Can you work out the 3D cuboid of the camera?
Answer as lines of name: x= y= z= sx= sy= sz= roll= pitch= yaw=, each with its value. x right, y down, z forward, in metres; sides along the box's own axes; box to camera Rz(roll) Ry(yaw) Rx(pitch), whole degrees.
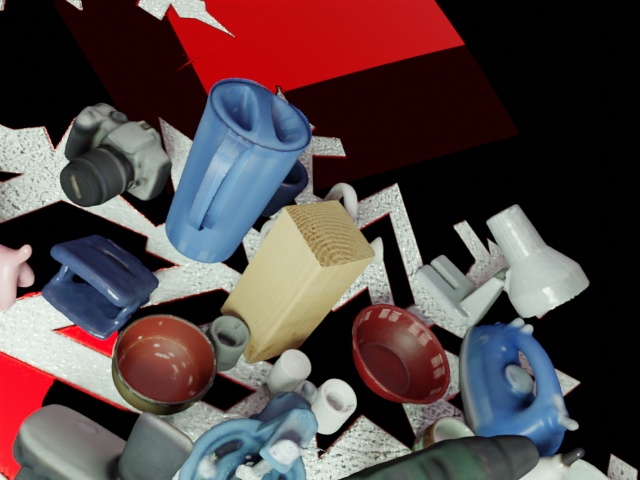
camera: x=-0.293 y=-0.115 z=0.782 sx=0.143 sy=0.100 sz=0.137 roll=38 pitch=38 yaw=3

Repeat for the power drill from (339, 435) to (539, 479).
power drill: x=0.086 y=0.268 z=0.583 sx=0.230 sy=0.208 sz=0.075 roll=1 pitch=49 yaw=-35

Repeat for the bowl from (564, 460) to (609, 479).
bowl: x=0.343 y=0.384 z=0.760 sx=0.168 sy=0.074 sz=0.167 roll=20 pitch=41 yaw=-18

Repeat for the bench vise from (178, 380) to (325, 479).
bench vise: x=-0.056 y=0.193 z=0.546 sx=0.122 sy=0.219 sz=0.207 roll=27 pitch=39 yaw=-10

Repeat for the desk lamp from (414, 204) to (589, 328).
desk lamp: x=0.300 y=0.057 z=0.952 sx=0.203 sy=0.213 sz=0.118 roll=48 pitch=40 yaw=15

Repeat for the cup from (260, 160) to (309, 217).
cup: x=-0.086 y=-0.093 z=0.917 sx=0.117 sy=0.095 sz=0.092 roll=46 pitch=40 yaw=13

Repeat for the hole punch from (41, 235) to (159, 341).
hole punch: x=-0.250 y=0.040 z=0.663 sx=0.108 sy=0.091 sz=0.101 roll=36 pitch=38 yaw=1

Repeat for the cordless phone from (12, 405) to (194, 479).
cordless phone: x=-0.183 y=0.177 z=0.497 sx=0.147 sy=0.185 sz=0.094 roll=32 pitch=38 yaw=-4

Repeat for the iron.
iron: x=0.293 y=0.203 z=0.855 sx=0.119 sy=0.141 sz=0.258 roll=17 pitch=42 yaw=-21

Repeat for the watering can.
watering can: x=0.007 y=0.001 z=0.809 sx=0.173 sy=0.194 sz=0.100 roll=0 pitch=50 yaw=-36

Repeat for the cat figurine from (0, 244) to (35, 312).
cat figurine: x=-0.364 y=0.001 z=0.598 sx=0.128 sy=0.117 sz=0.067 roll=25 pitch=39 yaw=-12

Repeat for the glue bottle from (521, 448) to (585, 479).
glue bottle: x=0.264 y=0.298 z=0.711 sx=0.078 sy=0.173 sz=0.037 roll=8 pitch=46 yaw=-30
